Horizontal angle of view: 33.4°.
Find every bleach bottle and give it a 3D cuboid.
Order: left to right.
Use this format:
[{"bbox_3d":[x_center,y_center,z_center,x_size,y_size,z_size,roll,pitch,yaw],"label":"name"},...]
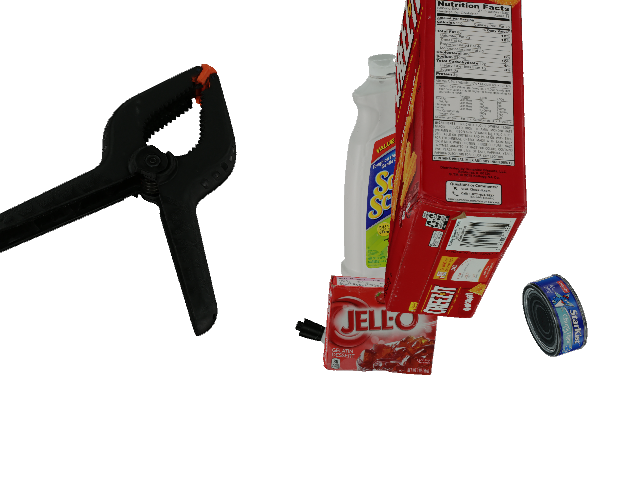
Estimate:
[{"bbox_3d":[0.066,-0.077,1.174,0.102,0.251,0.068,-10,23,-12],"label":"bleach bottle"}]

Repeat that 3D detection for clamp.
[{"bbox_3d":[-0.109,-0.037,0.735,0.164,0.209,0.036,27,-33,8],"label":"clamp"}]

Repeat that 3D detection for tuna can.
[{"bbox_3d":[0.253,0.082,1.157,0.033,0.086,0.086,-17,3,-11],"label":"tuna can"}]

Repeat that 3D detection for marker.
[{"bbox_3d":[0.033,0.105,1.071,0.121,0.020,0.020,20,1,3],"label":"marker"}]

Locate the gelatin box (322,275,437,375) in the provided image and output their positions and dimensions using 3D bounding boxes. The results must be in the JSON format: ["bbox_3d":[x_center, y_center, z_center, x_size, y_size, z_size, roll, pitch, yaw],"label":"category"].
[{"bbox_3d":[0.049,0.069,0.868,0.089,0.073,0.030,4,15,-2],"label":"gelatin box"}]

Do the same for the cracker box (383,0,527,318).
[{"bbox_3d":[0.086,-0.076,0.723,0.072,0.213,0.164,4,-26,-2],"label":"cracker box"}]
